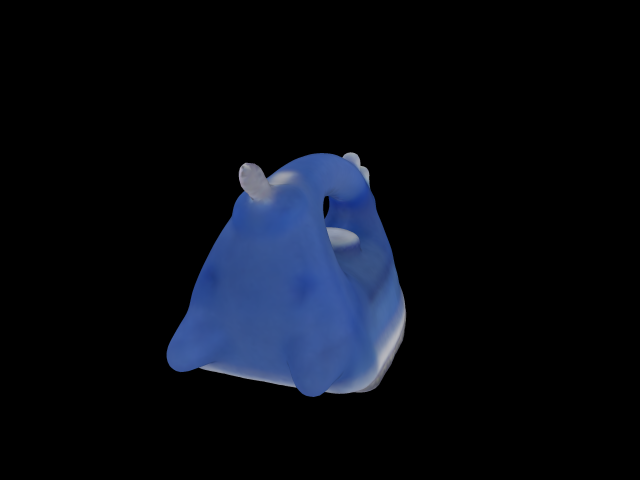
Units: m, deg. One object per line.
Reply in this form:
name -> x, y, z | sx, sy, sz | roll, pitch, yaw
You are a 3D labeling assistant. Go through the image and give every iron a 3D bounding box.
iron -> 0.004, 0.001, 0.400 | 0.118, 0.141, 0.259 | 6, 17, 19
